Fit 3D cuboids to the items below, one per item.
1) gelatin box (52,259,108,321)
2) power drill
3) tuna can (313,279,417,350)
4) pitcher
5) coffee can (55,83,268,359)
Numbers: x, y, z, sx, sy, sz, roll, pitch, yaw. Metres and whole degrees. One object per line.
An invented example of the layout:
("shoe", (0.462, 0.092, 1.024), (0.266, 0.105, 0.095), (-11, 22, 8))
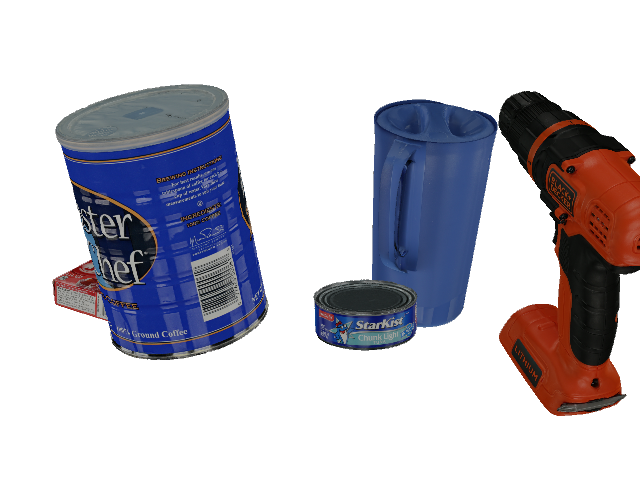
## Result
("gelatin box", (-0.194, 0.045, 1.006), (0.089, 0.030, 0.073), (14, 24, 23))
("power drill", (0.164, 0.009, 0.725), (0.057, 0.188, 0.184), (-9, 34, -12))
("tuna can", (0.037, 0.061, 0.886), (0.086, 0.034, 0.086), (-1, 15, 0))
("pitcher", (0.113, -0.025, 1.193), (0.149, 0.243, 0.145), (-5, 28, -15))
("coffee can", (-0.094, -0.013, 0.652), (0.103, 0.140, 0.103), (-8, 23, 3))
